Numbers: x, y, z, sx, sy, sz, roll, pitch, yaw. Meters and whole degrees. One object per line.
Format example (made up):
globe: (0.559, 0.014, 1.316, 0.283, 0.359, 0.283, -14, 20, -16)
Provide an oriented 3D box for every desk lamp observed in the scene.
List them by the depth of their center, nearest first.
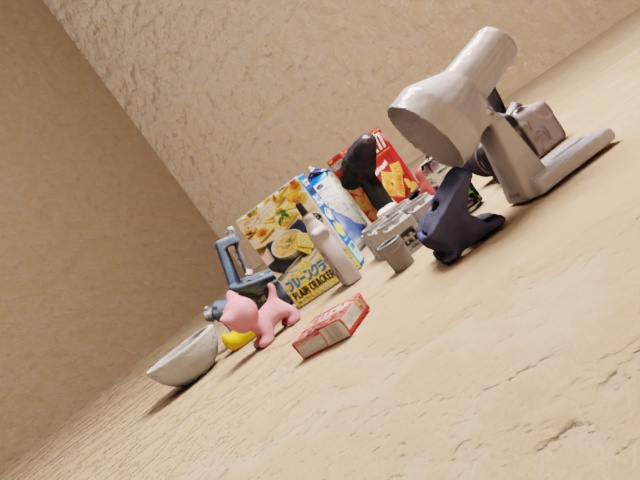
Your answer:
desk lamp: (0.222, -0.150, 0.739, 0.203, 0.213, 0.118, -36, 4, -5)

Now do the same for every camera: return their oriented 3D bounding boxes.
camera: (0.312, -0.167, 0.977, 0.143, 0.101, 0.136, -37, 4, -12)

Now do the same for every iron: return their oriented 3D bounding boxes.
iron: (-0.007, 0.011, 1.306, 0.118, 0.141, 0.259, -32, 6, 44)

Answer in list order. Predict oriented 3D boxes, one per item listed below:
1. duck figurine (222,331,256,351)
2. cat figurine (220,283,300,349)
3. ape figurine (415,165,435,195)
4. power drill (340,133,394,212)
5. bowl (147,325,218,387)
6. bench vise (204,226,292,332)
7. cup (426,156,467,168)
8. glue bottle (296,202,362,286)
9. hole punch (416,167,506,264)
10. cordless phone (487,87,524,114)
duck figurine: (-0.170, 0.173, 1.203, 0.105, 0.086, 0.077, -38, 5, -27)
cat figurine: (-0.117, 0.130, 1.027, 0.128, 0.118, 0.067, -38, 5, -25)
ape figurine: (0.220, -0.107, 1.115, 0.077, 0.092, 0.076, -34, 5, 19)
power drill: (0.123, -0.120, 1.255, 0.076, 0.208, 0.229, -37, 4, -16)
bowl: (-0.272, 0.254, 1.196, 0.167, 0.075, 0.167, -36, 4, 3)
bench vise: (-0.183, 0.094, 1.263, 0.207, 0.220, 0.121, -37, 4, -11)
cup: (0.307, -0.186, 1.288, 0.118, 0.095, 0.091, -38, 5, -27)
glue bottle: (0.009, 0.004, 1.027, 0.037, 0.173, 0.078, -36, 4, -8)
hole punch: (0.164, -0.032, 0.729, 0.101, 0.091, 0.108, -36, 4, 3)
cordless phone: (0.344, -0.255, 1.118, 0.094, 0.185, 0.148, -35, 4, 17)
